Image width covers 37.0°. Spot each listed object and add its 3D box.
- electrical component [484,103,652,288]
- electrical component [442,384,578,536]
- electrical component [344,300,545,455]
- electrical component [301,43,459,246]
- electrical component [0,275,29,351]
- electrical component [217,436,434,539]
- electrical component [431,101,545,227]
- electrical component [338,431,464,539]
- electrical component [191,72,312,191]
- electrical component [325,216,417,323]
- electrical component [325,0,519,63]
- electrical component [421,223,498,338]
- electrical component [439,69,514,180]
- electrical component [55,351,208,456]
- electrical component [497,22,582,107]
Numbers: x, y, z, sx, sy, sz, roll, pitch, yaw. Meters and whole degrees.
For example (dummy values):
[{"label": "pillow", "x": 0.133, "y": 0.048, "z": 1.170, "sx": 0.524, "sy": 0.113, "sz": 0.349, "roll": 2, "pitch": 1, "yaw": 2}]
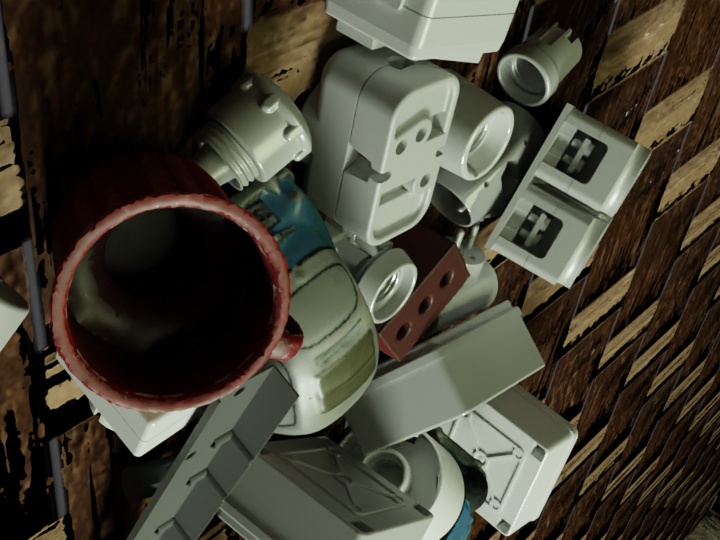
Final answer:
[{"label": "electrical component", "x": 0.154, "y": -0.052, "z": 0.770, "sx": 0.105, "sy": 0.060, "sz": 0.186, "roll": -61, "pitch": 169, "yaw": 11}, {"label": "electrical component", "x": 0.125, "y": 0.161, "z": 0.967, "sx": 0.056, "sy": 0.109, "sz": 0.108, "roll": -19, "pitch": 136, "yaw": -46}, {"label": "electrical component", "x": 0.056, "y": 0.077, "z": 0.765, "sx": 0.109, "sy": 0.056, "sz": 0.109, "roll": -31, "pitch": 174, "yaw": 42}, {"label": "electrical component", "x": 0.006, "y": -0.070, "z": 0.568, "sx": 0.054, "sy": 0.059, "sz": 0.095, "roll": -28, "pitch": 143, "yaw": -41}, {"label": "electrical component", "x": -0.165, "y": 0.030, "z": 0.424, "sx": 0.078, "sy": 0.040, "sz": 0.040, "roll": -54, "pitch": 153, "yaw": -1}, {"label": "electrical component", "x": -0.023, "y": 0.165, "z": 0.733, "sx": 0.109, "sy": 0.109, "sz": 0.056, "roll": 10, "pitch": 110, "yaw": -61}, {"label": "electrical component", "x": 0.084, "y": -0.061, "z": 0.722, "sx": 0.077, "sy": 0.043, "sz": 0.079, "roll": -47, "pitch": 153, "yaw": -16}, {"label": "electrical component", "x": 0.025, "y": 0.163, "z": 0.820, "sx": 0.099, "sy": 0.099, "sz": 0.064, "roll": -49, "pitch": 151, "yaw": -11}, {"label": "electrical component", "x": -0.057, "y": -0.057, "z": 0.498, "sx": 0.062, "sy": 0.048, "sz": 0.048, "roll": -41, "pitch": 151, "yaw": -11}, {"label": "electrical component", "x": 0.000, "y": 0.000, "z": 0.641, "sx": 0.048, "sy": 0.055, "sz": 0.066, "roll": -29, "pitch": 143, "yaw": -41}, {"label": "electrical component", "x": 0.029, "y": -0.137, "z": 0.526, "sx": 0.096, "sy": 0.062, "sz": 0.061, "roll": -19, "pitch": 136, "yaw": -49}, {"label": "electrical component", "x": 0.065, "y": 0.003, "z": 0.763, "sx": 0.077, "sy": 0.043, "sz": 0.079, "roll": -22, "pitch": 138, "yaw": -48}, {"label": "electrical component", "x": 0.060, "y": -0.086, "z": 0.649, "sx": 0.055, "sy": 0.047, "sz": 0.055, "roll": -39, "pitch": 149, "yaw": -29}, {"label": "electrical component", "x": -0.109, "y": 0.054, "z": 0.519, "sx": 0.047, "sy": 0.065, "sz": 0.076, "roll": -33, "pitch": 165, "yaw": -36}, {"label": "electrical component", "x": 0.118, "y": -0.135, "z": 0.699, "sx": 0.046, "sy": 0.040, "sz": 0.040, "roll": -45, "pitch": 152, "yaw": -30}]
